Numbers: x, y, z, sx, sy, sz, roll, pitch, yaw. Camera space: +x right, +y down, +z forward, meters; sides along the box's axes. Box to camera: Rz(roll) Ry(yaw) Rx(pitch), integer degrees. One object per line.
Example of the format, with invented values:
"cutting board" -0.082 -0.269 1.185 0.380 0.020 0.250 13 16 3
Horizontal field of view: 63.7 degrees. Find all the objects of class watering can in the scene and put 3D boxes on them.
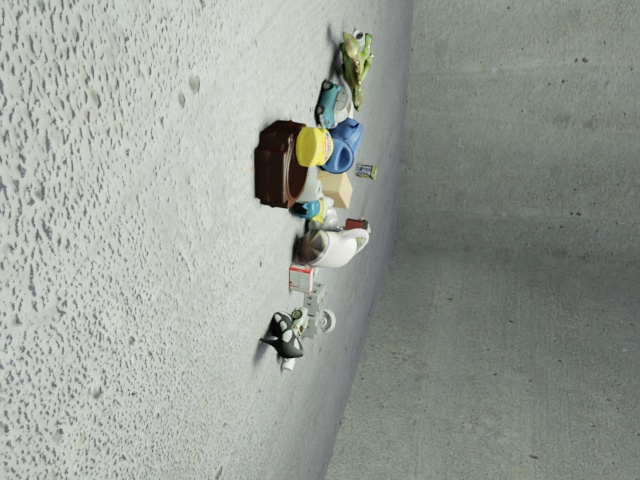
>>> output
"watering can" 0.007 0.056 1.730 0.223 0.106 0.342 10 -38 -44

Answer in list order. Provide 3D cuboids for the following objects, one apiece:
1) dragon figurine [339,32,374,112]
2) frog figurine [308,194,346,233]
"dragon figurine" 0.118 -0.538 1.751 0.122 0.249 0.401 1 -37 11
"frog figurine" 0.005 -0.089 1.769 0.123 0.160 0.136 -20 -5 -17
